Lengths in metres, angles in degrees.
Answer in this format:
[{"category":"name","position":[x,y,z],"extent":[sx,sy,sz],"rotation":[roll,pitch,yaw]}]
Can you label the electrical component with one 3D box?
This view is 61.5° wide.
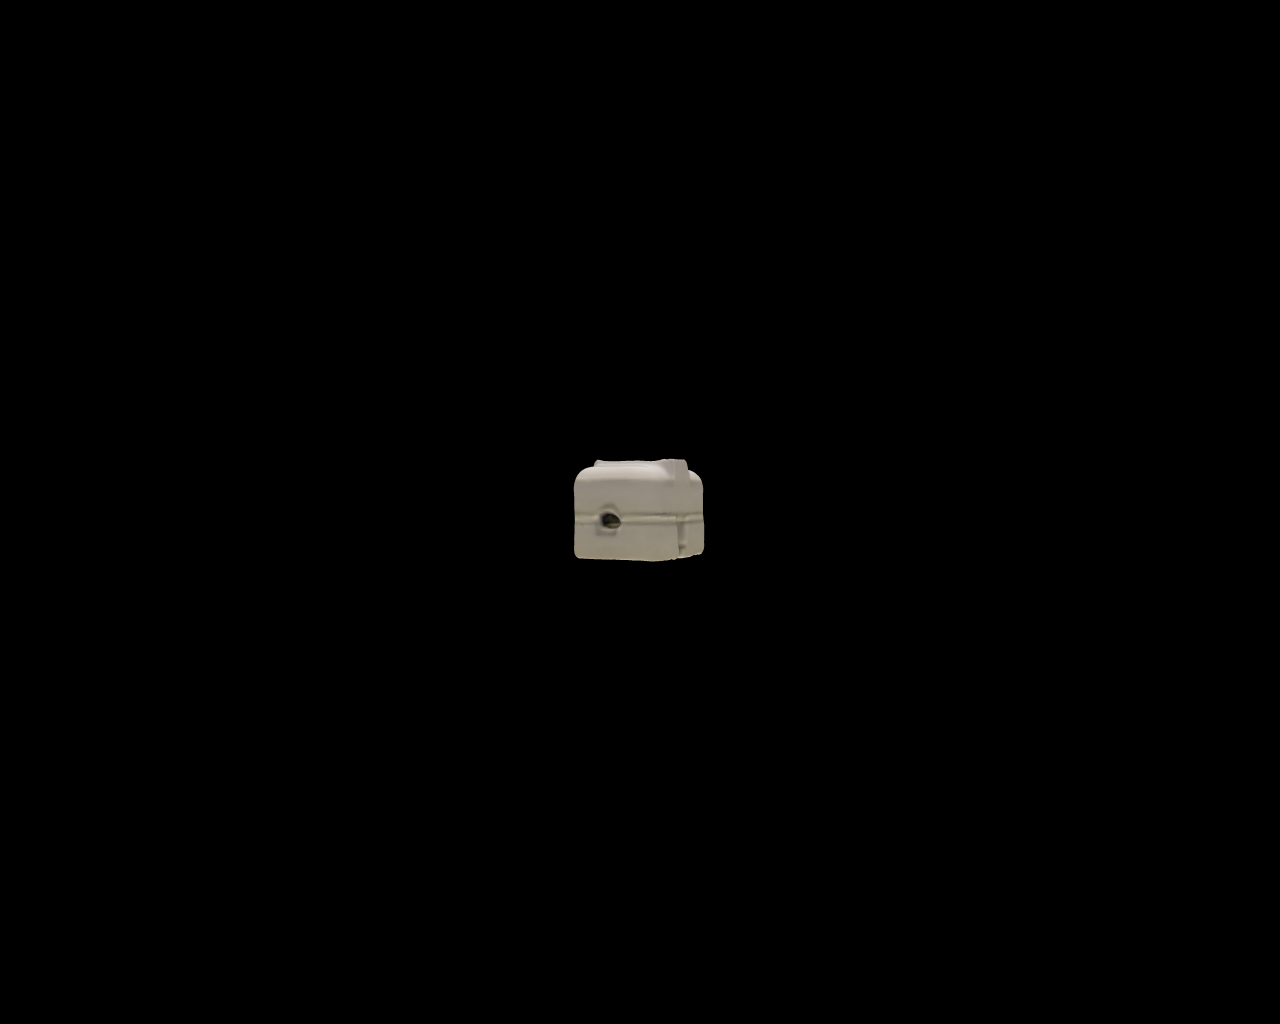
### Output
[{"category":"electrical component","position":[0.001,-0.003,0.650],"extent":[0.054,0.059,0.095],"rotation":[0,0,24]}]
